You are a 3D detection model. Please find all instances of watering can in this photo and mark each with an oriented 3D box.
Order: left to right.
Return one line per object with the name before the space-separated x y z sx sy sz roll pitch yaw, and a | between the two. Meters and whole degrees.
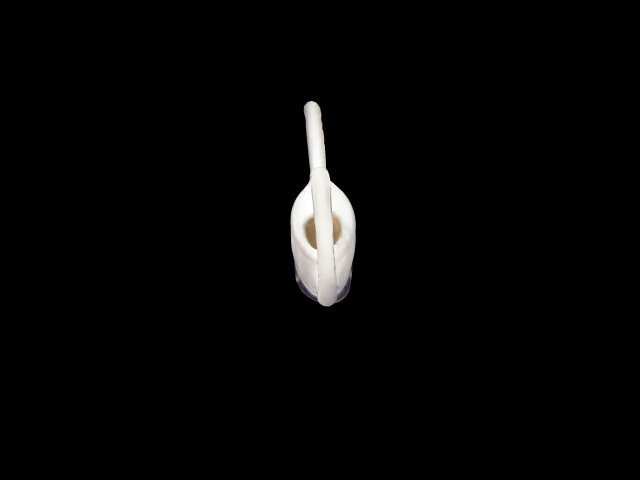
watering can | 0.003 -0.043 0.850 0.104 0.356 0.219 -3 -33 -2
